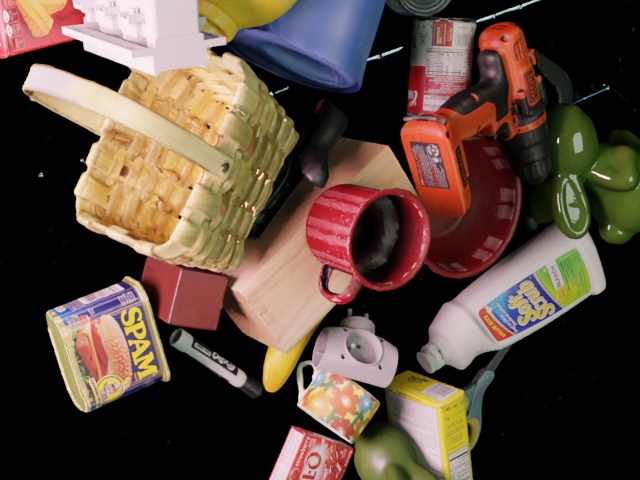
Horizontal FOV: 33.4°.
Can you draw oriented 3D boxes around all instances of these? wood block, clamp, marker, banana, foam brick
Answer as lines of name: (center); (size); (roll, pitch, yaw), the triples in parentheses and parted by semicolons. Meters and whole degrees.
wood block: (-0.007, 0.002, 1.050); (0.206, 0.091, 0.090); (-45, 121, -18)
clamp: (0.258, -0.123, 1.233); (0.164, 0.036, 0.210); (-46, 125, -18)
marker: (-0.100, 0.125, 1.058); (0.121, 0.020, 0.020); (40, 78, -33)
banana: (0.003, 0.071, 1.105); (0.197, 0.037, 0.069); (-44, 121, -19)
clamp: (-0.009, -0.081, 1.010); (0.039, 0.120, 0.171); (41, 52, -21)
foam brick: (-0.128, 0.048, 0.987); (0.051, 0.078, 0.053); (13, 93, -34)

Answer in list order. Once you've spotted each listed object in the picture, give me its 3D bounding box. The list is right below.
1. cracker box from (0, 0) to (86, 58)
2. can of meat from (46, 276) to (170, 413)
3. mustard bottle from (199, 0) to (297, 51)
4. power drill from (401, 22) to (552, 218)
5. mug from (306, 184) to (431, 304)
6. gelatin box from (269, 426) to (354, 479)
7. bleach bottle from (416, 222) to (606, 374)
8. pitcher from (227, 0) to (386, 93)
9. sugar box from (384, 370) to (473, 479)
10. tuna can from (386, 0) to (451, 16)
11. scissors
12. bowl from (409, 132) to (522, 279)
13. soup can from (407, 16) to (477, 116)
cracker box: (-0.193, -0.255, 0.880); (0.213, 0.072, 0.164); (-22, 113, -29)
can of meat: (-0.193, 0.096, 0.968); (0.083, 0.058, 0.102); (-22, 111, -25)
mustard bottle: (-0.050, -0.235, 0.881); (0.191, 0.096, 0.058); (-57, 162, -10)
power drill: (0.166, -0.102, 1.080); (0.187, 0.057, 0.184); (-43, 124, -36)
mug: (0.035, 0.004, 0.972); (0.093, 0.082, 0.117); (29, 84, -35)
gelatin box: (-0.013, 0.251, 1.138); (0.073, 0.030, 0.089); (25, 85, -35)
bleach bottle: (0.216, 0.079, 1.236); (0.250, 0.068, 0.102); (-34, 116, -21)
pitcher: (0.017, -0.265, 0.995); (0.145, 0.149, 0.243); (21, 85, -13)
sugar box: (0.124, 0.242, 1.189); (0.048, 0.093, 0.176); (-22, 113, -33)
tuna can: (0.099, -0.273, 1.095); (0.085, 0.034, 0.086); (-8, 105, -32)
scissors: (0.198, 0.182, 1.273); (0.201, 0.016, 0.096); (-38, 120, -22)
bowl: (0.144, -0.042, 1.163); (0.161, 0.055, 0.162); (-8, 105, -32)
soup can: (0.127, -0.180, 1.114); (0.068, 0.069, 0.102); (-4, 102, -33)
